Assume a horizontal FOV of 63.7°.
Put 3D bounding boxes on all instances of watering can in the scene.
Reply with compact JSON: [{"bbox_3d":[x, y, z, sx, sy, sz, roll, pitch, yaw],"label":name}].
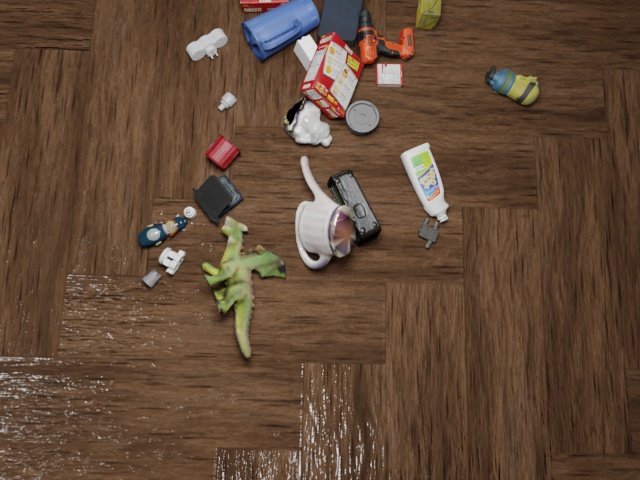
[{"bbox_3d":[0.005,-0.078,1.552,0.104,0.225,0.346,-6,100,-45],"label":"watering can"}]

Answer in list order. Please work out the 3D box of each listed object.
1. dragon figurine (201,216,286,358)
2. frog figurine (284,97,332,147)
[{"bbox_3d":[-0.216,0.121,1.574,0.244,0.121,0.412,-27,83,-14],"label":"dragon figurine"},{"bbox_3d":[-0.032,-0.372,1.676,0.158,0.122,0.139,27,70,-34],"label":"frog figurine"}]
